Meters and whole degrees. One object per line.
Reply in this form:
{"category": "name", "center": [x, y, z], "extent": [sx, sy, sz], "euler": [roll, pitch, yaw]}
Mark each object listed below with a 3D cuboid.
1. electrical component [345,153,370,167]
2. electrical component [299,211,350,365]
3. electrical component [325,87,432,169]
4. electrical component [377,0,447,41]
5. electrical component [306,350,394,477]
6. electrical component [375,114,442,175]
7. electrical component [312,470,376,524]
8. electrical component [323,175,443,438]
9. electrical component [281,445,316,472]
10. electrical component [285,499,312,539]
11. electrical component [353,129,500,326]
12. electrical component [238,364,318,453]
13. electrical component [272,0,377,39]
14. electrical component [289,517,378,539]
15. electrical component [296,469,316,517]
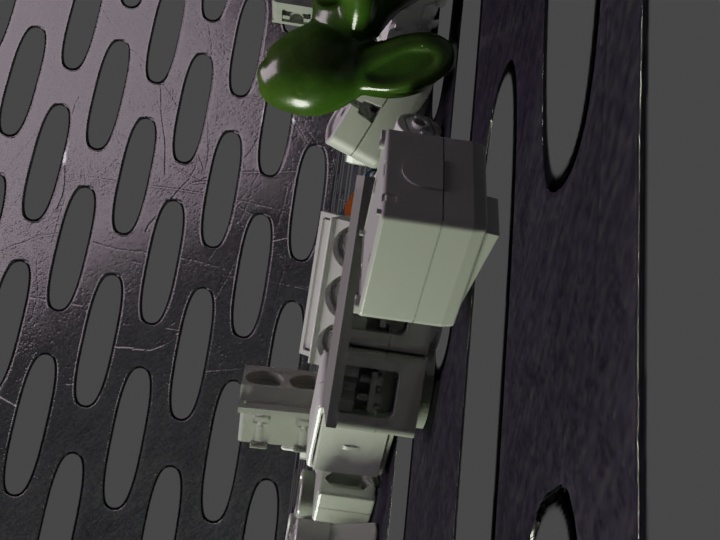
{"category": "electrical component", "center": [0.013, -0.153, 1.137], "extent": [0.061, 0.061, 0.096], "euler": [-86, 6, -46]}
{"category": "electrical component", "center": [0.001, 0.018, 0.877], "extent": [0.063, 0.079, 0.121], "euler": [-16, -62, -61]}
{"category": "electrical component", "center": [0.019, -0.139, 0.921], "extent": [0.095, 0.059, 0.053], "euler": [-56, 15, 24]}
{"category": "electrical component", "center": [0.038, -0.237, 0.930], "extent": [0.121, 0.079, 0.063], "euler": [115, 142, -76]}
{"category": "electrical component", "center": [-0.004, 0.108, 0.811], "extent": [0.096, 0.062, 0.061], "euler": [102, 174, -45]}
{"category": "electrical component", "center": [0.037, -0.083, 0.805], "extent": [0.044, 0.044, 0.065], "euler": [-86, 11, -51]}
{"category": "electrical component", "center": [-0.015, 0.187, 0.905], "extent": [0.065, 0.047, 0.076], "euler": [-86, 6, -50]}
{"category": "electrical component", "center": [0.019, 0.020, 0.670], "extent": [0.089, 0.062, 0.150], "euler": [-121, 40, -84]}
{"category": "electrical component", "center": [-0.038, 0.170, 1.058], "extent": [0.047, 0.077, 0.065], "euler": [133, 145, -83]}
{"category": "electrical component", "center": [-0.042, 0.266, 1.034], "extent": [0.053, 0.059, 0.095], "euler": [104, 173, -55]}
{"category": "electrical component", "center": [0.033, -0.015, 0.555], "extent": [0.096, 0.061, 0.061], "euler": [103, 174, -49]}
{"category": "electrical component", "center": [-0.051, 0.131, 0.997], "extent": [0.078, 0.121, 0.063], "euler": [-95, 11, -72]}
{"category": "electrical component", "center": [-0.007, -0.286, 1.062], "extent": [0.061, 0.150, 0.089], "euler": [113, 165, -79]}
{"category": "electrical component", "center": [-0.022, 0.211, 0.824], "extent": [0.044, 0.065, 0.044], "euler": [-171, 90, -86]}
{"category": "electrical component", "center": [-0.030, 0.212, 1.009], "extent": [0.045, 0.055, 0.045], "euler": [-171, 90, -86]}
